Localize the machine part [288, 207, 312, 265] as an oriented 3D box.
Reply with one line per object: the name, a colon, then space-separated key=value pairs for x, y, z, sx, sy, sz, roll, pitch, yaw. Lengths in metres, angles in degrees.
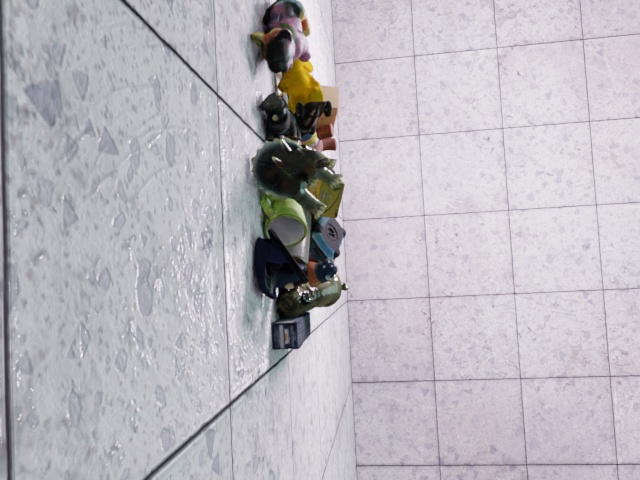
machine part: x=-0.063 y=-0.001 z=1.298 sx=0.079 sy=0.079 sz=0.243 roll=79 pitch=10 yaw=-49

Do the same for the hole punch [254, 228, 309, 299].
hole punch: x=-0.093 y=0.052 z=1.085 sx=0.116 sy=0.092 sz=0.142 roll=57 pitch=0 yaw=19

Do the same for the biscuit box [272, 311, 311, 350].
biscuit box: x=-0.064 y=0.211 z=1.268 sx=0.202 sy=0.059 sz=0.062 roll=11 pitch=75 yaw=-82

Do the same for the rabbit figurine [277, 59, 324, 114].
rabbit figurine: x=-0.057 y=-0.428 z=1.398 sx=0.162 sy=0.122 sz=0.173 roll=-76 pitch=151 yaw=-57

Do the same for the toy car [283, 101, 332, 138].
toy car: x=-0.034 y=-0.303 z=1.370 sx=0.202 sy=0.089 sz=0.053 roll=158 pitch=-74 yaw=-69

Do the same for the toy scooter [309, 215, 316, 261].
toy scooter: x=-0.041 y=-0.025 z=1.516 sx=0.135 sy=0.075 sz=0.184 roll=72 pitch=14 yaw=-57

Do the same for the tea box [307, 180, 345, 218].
tea box: x=-0.005 y=-0.128 z=1.401 sx=0.170 sy=0.068 sz=0.098 roll=-139 pitch=-121 yaw=-61

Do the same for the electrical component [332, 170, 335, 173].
electrical component: x=-0.008 y=-0.155 z=1.583 sx=0.115 sy=0.058 sz=0.134 roll=-54 pitch=164 yaw=-25

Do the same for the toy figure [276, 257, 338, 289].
toy figure: x=-0.035 y=0.074 z=1.181 sx=0.057 sy=0.155 sz=0.064 roll=39 pitch=47 yaw=-77

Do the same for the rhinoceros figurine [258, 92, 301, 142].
rhinoceros figurine: x=-0.090 y=-0.283 z=1.237 sx=0.190 sy=0.073 sz=0.112 roll=1 pitch=87 yaw=-83

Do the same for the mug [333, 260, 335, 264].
mug: x=-0.009 y=0.064 z=1.591 sx=0.110 sy=0.107 sz=0.080 roll=-89 pitch=171 yaw=-47

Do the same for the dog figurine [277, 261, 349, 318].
dog figurine: x=-0.014 y=0.134 z=1.295 sx=0.190 sy=0.172 sz=0.121 roll=-94 pitch=168 yaw=-80

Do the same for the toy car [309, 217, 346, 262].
toy car: x=-0.003 y=-0.004 z=1.416 sx=0.109 sy=0.103 sz=0.162 roll=53 pitch=31 yaw=-19

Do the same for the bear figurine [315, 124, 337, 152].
bear figurine: x=-0.007 y=-0.250 z=1.692 sx=0.120 sy=0.132 sz=0.196 roll=68 pitch=13 yaw=-63

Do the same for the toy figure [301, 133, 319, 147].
toy figure: x=-0.049 y=-0.322 z=1.561 sx=0.180 sy=0.082 sz=0.089 roll=55 pitch=33 yaw=-72

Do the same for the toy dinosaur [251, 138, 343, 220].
toy dinosaur: x=-0.063 y=-0.167 z=1.188 sx=0.131 sy=0.192 sz=0.405 roll=-54 pitch=-160 yaw=9

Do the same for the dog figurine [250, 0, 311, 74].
dog figurine: x=-0.089 y=-0.469 z=1.213 sx=0.219 sy=0.109 sz=0.191 roll=-46 pitch=133 yaw=-77
